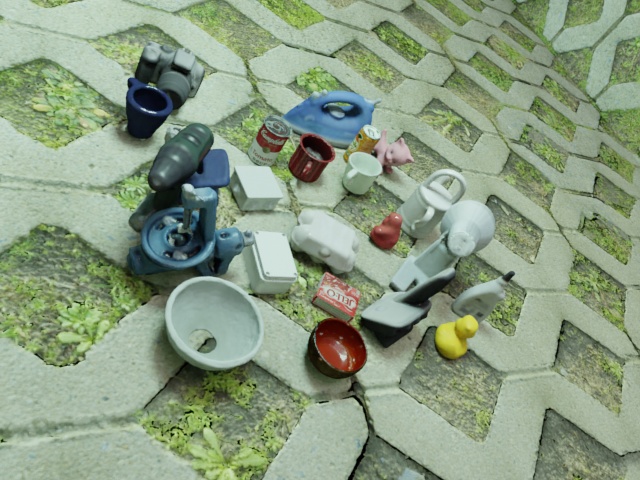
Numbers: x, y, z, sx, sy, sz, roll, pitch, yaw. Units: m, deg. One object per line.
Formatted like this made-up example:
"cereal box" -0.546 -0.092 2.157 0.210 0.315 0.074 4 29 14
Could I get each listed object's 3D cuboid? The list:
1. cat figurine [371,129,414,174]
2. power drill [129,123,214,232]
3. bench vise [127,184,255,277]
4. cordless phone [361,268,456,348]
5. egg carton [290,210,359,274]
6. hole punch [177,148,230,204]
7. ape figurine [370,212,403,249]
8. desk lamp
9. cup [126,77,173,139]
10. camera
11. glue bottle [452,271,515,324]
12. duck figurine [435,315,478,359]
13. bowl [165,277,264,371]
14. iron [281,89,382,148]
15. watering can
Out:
"cat figurine" 0.188 -0.235 1.514 0.067 0.117 0.127 -6 57 -39
"power drill" -0.261 -0.100 1.001 0.076 0.208 0.229 29 42 -10
"bench vise" -0.203 -0.025 0.966 0.208 0.219 0.121 -22 68 -45
"cordless phone" 0.179 0.120 1.136 0.094 0.185 0.148 49 42 12
"egg carton" 0.011 0.004 1.207 0.150 0.069 0.107 29 42 -10
"hole punch" -0.236 -0.129 1.135 0.101 0.091 0.108 11 48 -28
"ape figurine" 0.160 -0.029 1.326 0.078 0.092 0.076 -5 57 -38
"desk lamp" 0.284 0.026 1.274 0.118 0.213 0.204 41 41 4
"cup" -0.363 -0.262 1.160 0.117 0.095 0.092 50 42 13
"camera" -0.334 -0.364 1.269 0.143 0.100 0.137 20 44 -20
"glue bottle" 0.377 0.122 1.284 0.078 0.173 0.037 34 41 -5
"duck figurine" 0.299 0.200 1.224 0.077 0.086 0.105 43 41 6
"bowl" -0.180 0.148 0.937 0.168 0.074 0.167 20 44 -20
"iron" 0.034 -0.331 1.472 0.259 0.141 0.118 3 52 -34
"watering can" 0.277 -0.104 1.401 0.101 0.193 0.172 18 45 -22
